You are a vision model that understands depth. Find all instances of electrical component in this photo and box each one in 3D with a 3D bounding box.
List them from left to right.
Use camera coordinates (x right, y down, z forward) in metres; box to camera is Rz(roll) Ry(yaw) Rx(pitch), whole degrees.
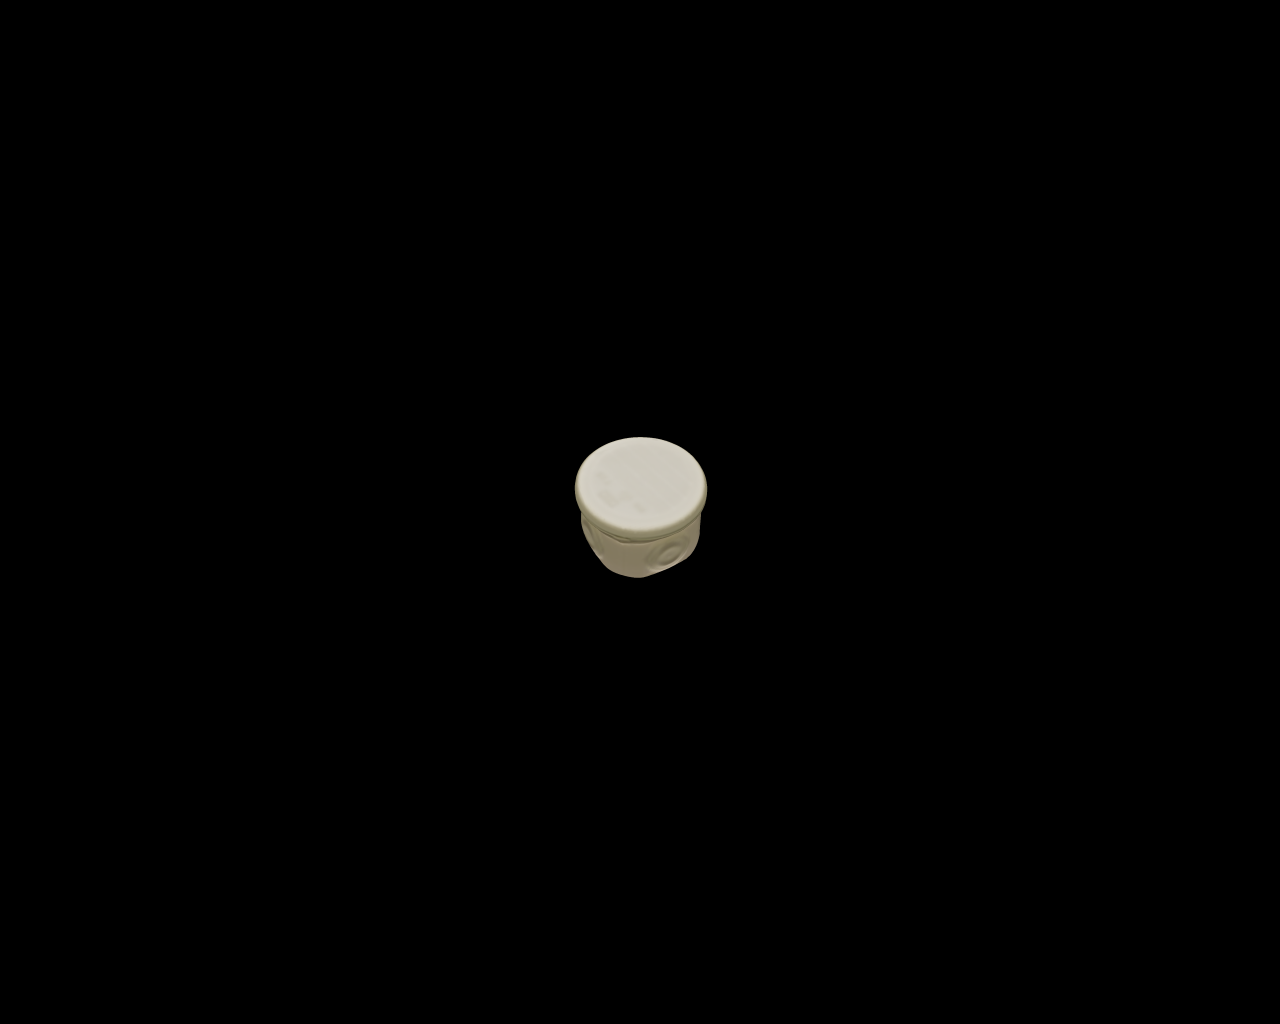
[{"bbox_3d":[0.001,-0.003,0.650,0.080,0.080,0.050,0,-41,0],"label":"electrical component"}]
